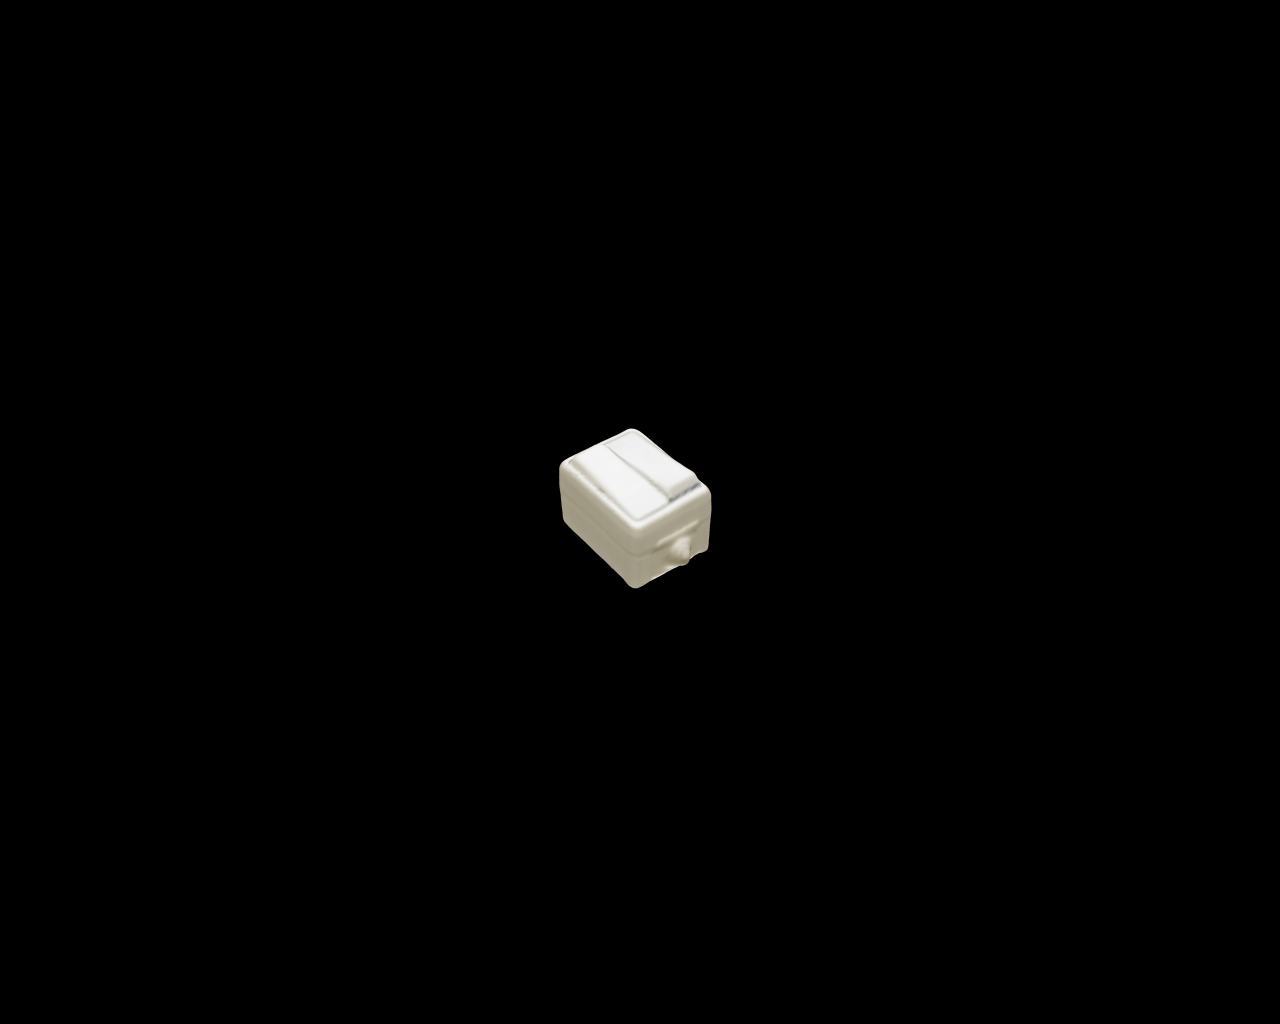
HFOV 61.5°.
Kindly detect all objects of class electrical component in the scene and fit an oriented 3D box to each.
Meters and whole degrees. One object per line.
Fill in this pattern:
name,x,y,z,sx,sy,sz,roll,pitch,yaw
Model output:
electrical component,0.001,-0.003,0.650,0.062,0.061,0.096,-27,49,-26
